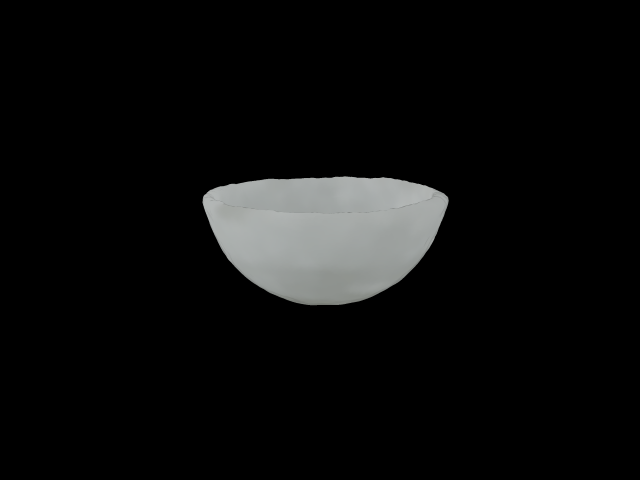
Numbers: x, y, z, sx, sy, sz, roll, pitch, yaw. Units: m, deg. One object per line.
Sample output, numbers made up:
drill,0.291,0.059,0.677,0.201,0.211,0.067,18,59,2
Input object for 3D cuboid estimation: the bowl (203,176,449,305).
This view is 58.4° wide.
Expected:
bowl,0.004,0.001,0.400,0.167,0.075,0.167,0,14,0
